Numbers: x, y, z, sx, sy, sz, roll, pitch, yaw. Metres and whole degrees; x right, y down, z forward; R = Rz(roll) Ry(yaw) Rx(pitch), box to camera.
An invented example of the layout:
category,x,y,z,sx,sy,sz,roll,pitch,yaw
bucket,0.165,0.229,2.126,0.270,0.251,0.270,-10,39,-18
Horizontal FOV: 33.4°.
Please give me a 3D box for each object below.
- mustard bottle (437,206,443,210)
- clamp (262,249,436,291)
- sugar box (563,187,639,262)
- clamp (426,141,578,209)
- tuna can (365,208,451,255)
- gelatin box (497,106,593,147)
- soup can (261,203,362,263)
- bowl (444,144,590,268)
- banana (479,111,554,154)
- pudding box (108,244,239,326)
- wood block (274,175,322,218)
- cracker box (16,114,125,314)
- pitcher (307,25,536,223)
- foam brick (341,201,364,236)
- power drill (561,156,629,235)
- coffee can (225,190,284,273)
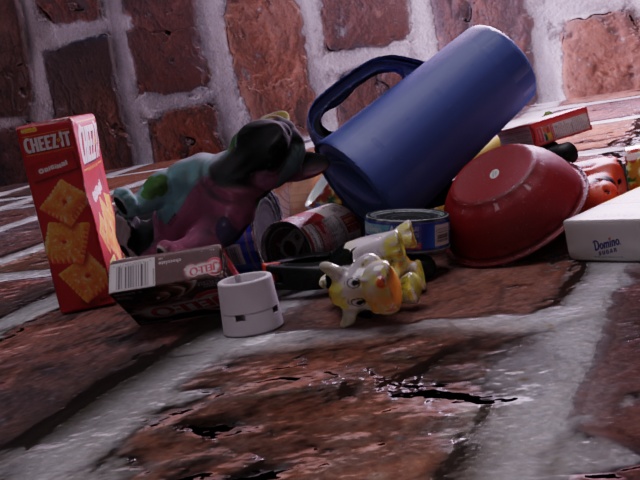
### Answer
category,x,y,z,sx,sy,sz,roll,pitch,yaw
mustard bottle,0.246,-0.068,1.343,0.192,0.058,0.096,-3,12,36
clamp,0.031,0.028,1.067,0.171,0.039,0.120,-11,6,-14
sugar box,0.322,-0.022,1.025,0.175,0.048,0.094,-23,15,-40
clamp,0.194,-0.072,1.222,0.210,0.036,0.164,-19,2,1
tuna can,0.087,-0.009,1.060,0.086,0.034,0.086,-1,10,0
gelatin box,0.251,-0.122,1.200,0.073,0.030,0.089,-18,4,-15
soup can,-0.008,0.001,1.170,0.069,0.068,0.102,-3,11,36
bowl,0.184,-0.047,1.073,0.162,0.055,0.162,-26,30,16
banana,0.195,-0.100,1.306,0.198,0.037,0.069,-30,-28,4
pudding box,-0.135,0.045,1.022,0.113,0.039,0.090,-7,-26,8
wood block,-0.012,-0.070,1.433,0.091,0.090,0.205,-3,2,38
cracker box,-0.283,-0.037,1.251,0.072,0.214,0.164,-11,9,-2
pitcher,0.114,-0.134,1.178,0.242,0.149,0.145,-42,36,-14
foam brick,0.057,-0.029,1.260,0.053,0.078,0.051,-11,10,9
power drill,0.254,-0.040,1.179,0.185,0.057,0.187,-9,11,30
coffee can,-0.122,-0.005,1.229,0.140,0.103,0.102,-7,10,18
